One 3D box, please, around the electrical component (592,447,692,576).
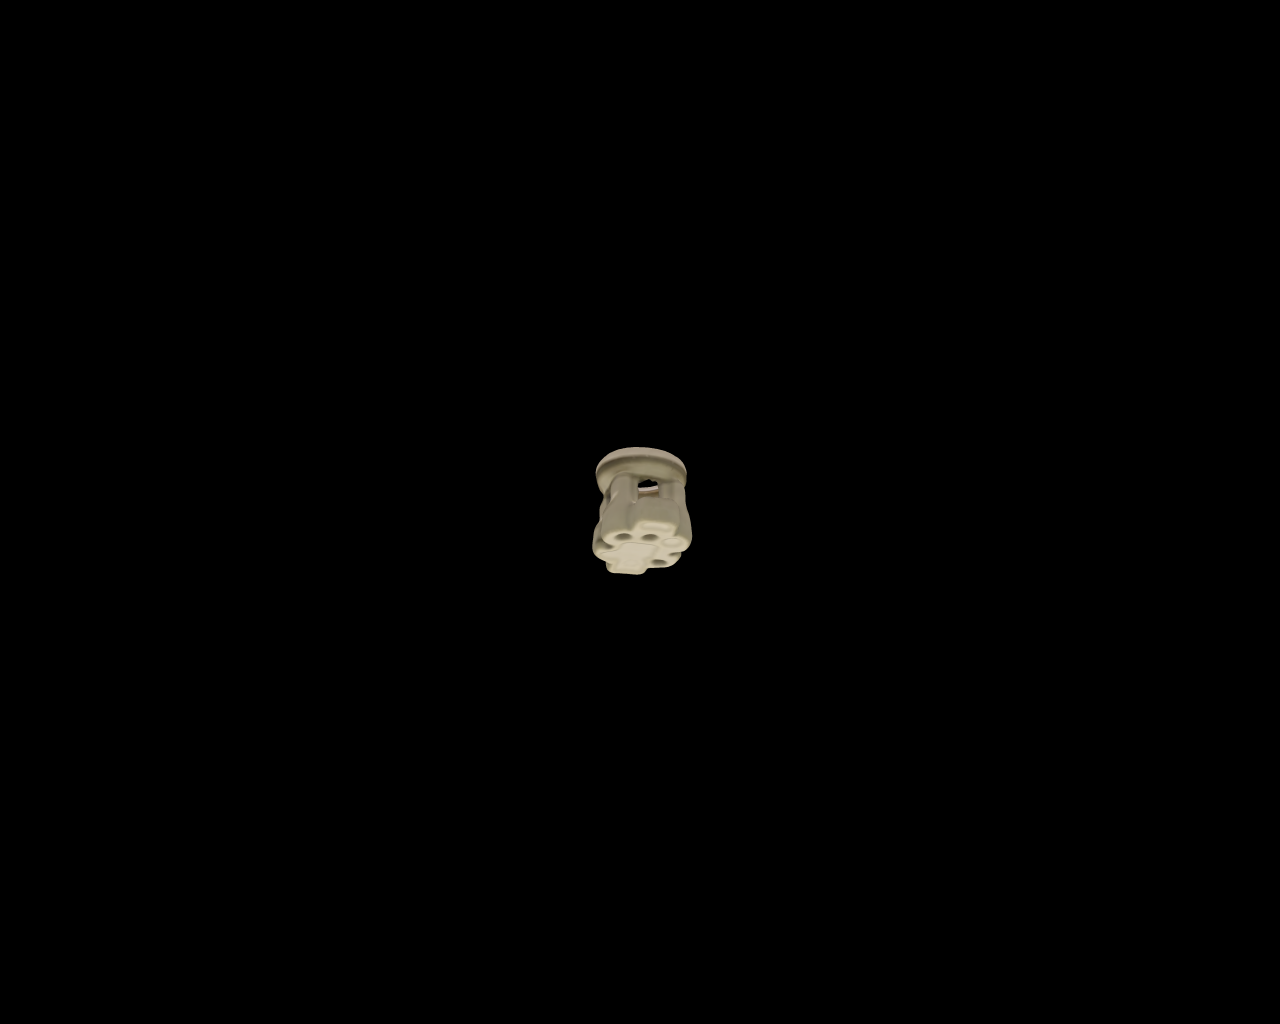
[{"bbox_3d":[0.001,-0.003,0.650,0.058,0.057,0.078,7,-27,-14],"label":"electrical component"}]
